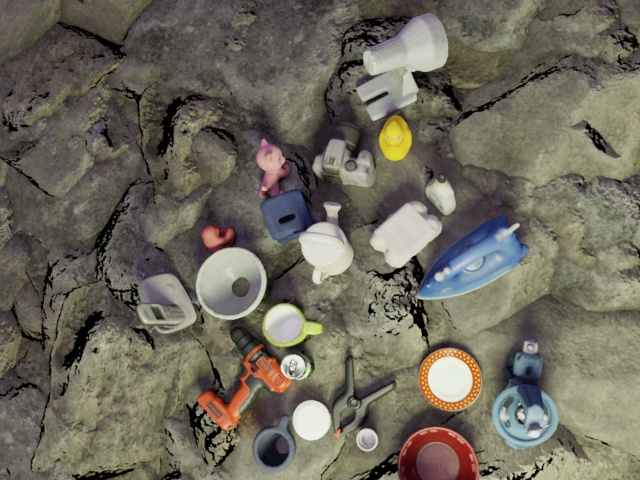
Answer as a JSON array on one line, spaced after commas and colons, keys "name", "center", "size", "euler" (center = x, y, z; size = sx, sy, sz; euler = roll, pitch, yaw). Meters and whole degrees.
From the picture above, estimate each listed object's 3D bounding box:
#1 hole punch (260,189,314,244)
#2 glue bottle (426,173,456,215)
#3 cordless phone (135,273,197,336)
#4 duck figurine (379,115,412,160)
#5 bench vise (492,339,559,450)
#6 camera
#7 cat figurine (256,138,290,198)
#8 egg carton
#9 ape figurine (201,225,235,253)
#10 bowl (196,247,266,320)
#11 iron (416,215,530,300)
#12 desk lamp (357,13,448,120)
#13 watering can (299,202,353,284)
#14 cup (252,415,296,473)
[{"name": "hole punch", "center": [-0.072, -0.054, 1.329], "size": [0.108, 0.091, 0.101], "euler": [-21, 74, 5]}, {"name": "glue bottle", "center": [0.262, -0.109, 1.236], "size": [0.037, 0.173, 0.078], "euler": [-38, 73, 0]}, {"name": "cordless phone", "center": [-0.367, 0.139, 1.289], "size": [0.094, 0.185, 0.147], "euler": [-35, 73, 1]}, {"name": "duck figurine", "center": [0.173, -0.247, 1.331], "size": [0.077, 0.086, 0.104], "euler": [1, 77, 11]}, {"name": "bench vise", "center": [0.384, 0.297, 1.092], "size": [0.121, 0.220, 0.207], "euler": [-11, 75, 8]}, {"name": "camera", "center": [0.063, -0.206, 1.334], "size": [0.143, 0.101, 0.137], "euler": [12, 79, 13]}, {"name": "cat figurine", "center": [-0.118, -0.168, 1.351], "size": [0.067, 0.118, 0.128], "euler": [8, 78, 13]}, {"name": "egg carton", "center": [0.191, -0.015, 1.281], "size": [0.150, 0.069, 0.107], "euler": [-42, 73, -1]}, {"name": "ape figurine", "center": [-0.247, -0.008, 1.350], "size": [0.077, 0.092, 0.076], "euler": [16, 80, 14]}, {"name": "bowl", "center": [-0.196, 0.104, 1.323], "size": [0.167, 0.075, 0.167], "euler": [-2, 76, 10]}, {"name": "iron", "center": [0.312, 0.044, 1.206], "size": [0.258, 0.141, 0.118], "euler": [-33, 73, 2]}, {"name": "desk lamp", "center": [0.181, -0.392, 1.297], "size": [0.203, 0.214, 0.118], "euler": [-27, 73, 4]}, {"name": "watering can", "center": [0.009, 0.004, 1.246], "size": [0.101, 0.194, 0.173], "euler": [-11, 75, 8]}, {"name": "cup", "center": [-0.084, 0.426, 1.215], "size": [0.091, 0.095, 0.118], "euler": [17, 80, 14]}]
